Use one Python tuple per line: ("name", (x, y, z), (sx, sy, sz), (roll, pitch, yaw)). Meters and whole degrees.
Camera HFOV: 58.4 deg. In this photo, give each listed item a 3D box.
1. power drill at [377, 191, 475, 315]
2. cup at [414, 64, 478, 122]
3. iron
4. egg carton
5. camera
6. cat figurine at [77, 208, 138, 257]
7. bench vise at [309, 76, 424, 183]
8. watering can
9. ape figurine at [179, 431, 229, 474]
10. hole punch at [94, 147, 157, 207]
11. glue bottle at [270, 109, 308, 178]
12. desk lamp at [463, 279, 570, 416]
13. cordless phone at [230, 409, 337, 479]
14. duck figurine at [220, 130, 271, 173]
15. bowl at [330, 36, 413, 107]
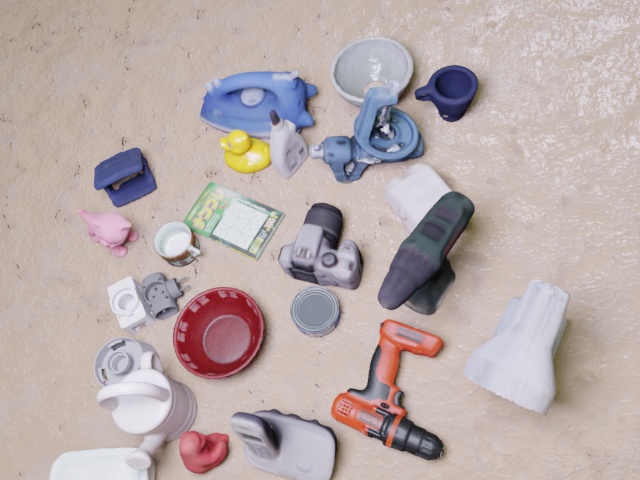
("power drill", (0.168, 0.042, 0.910), (0.075, 0.209, 0.230), (28, 73, 20))
("cup", (0.241, -0.270, 1.104), (0.117, 0.095, 0.091), (-10, 64, 5))
("iron", (-0.141, -0.288, 1.151), (0.258, 0.142, 0.118), (0, 66, 10))
("egg carton", (0.188, -0.066, 1.033), (0.107, 0.069, 0.150), (-33, 65, -6))
("camera", (0.009, 0.004, 1.014), (0.143, 0.101, 0.137), (11, 68, 14))
("cat figurine", (-0.406, -0.025, 1.088), (0.127, 0.118, 0.067), (26, 73, 20))
("bench vise", (0.086, -0.186, 1.022), (0.207, 0.220, 0.121), (-30, 64, -4))
("watering can", (-0.270, 0.260, 0.892), (0.101, 0.194, 0.172), (-28, 64, -4))
("ape figurine", (-0.192, 0.328, 0.904), (0.077, 0.092, 0.076), (32, 74, 21))
("hole punch", (-0.402, -0.137, 1.154), (0.108, 0.091, 0.101), (-27, 64, -3))
("glue bottle", (-0.068, -0.189, 1.075), (0.037, 0.173, 0.078), (34, 75, 22))
("desk lamp", (0.294, 0.155, 0.834), (0.117, 0.214, 0.203), (24, 72, 19))
("cordless phone", (-0.054, 0.298, 0.843), (0.147, 0.185, 0.094), (7, 67, 13))
("duck figurine", (-0.148, -0.184, 1.135), (0.104, 0.086, 0.077), (3, 66, 11))
("bowl", (0.107, -0.327, 1.164), (0.167, 0.075, 0.167), (-4, 65, 8))
